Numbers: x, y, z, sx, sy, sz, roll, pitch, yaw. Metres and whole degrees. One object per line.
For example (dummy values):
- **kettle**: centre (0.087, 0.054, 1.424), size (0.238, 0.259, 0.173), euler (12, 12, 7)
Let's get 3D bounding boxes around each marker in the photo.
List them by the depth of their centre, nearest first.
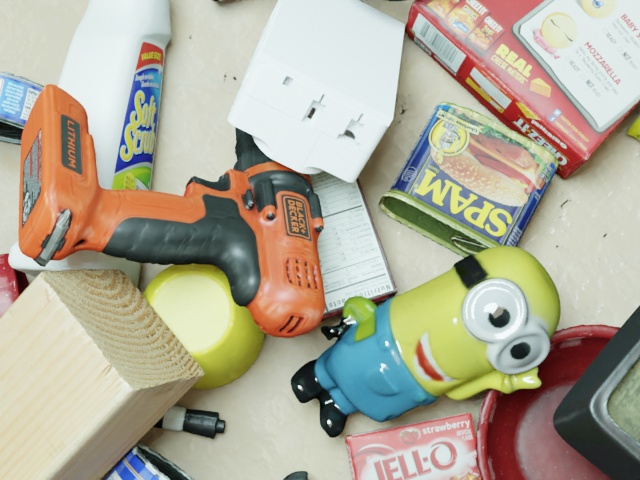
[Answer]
- **marker**: centre (-0.125, 0.119, 0.740), size (0.121, 0.020, 0.020), euler (10, 80, 0)

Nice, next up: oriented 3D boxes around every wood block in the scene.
- **wood block**: centre (-0.182, 0.120, 0.650), size (0.206, 0.090, 0.091), euler (-45, 75, 15)

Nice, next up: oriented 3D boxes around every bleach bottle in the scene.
- **bleach bottle**: centre (-0.146, -0.094, 0.733), size (0.068, 0.102, 0.251), euler (5, 80, 13)

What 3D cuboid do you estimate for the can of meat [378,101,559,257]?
- **can of meat**: centre (0.106, -0.038, 0.753), size (0.102, 0.057, 0.084), euler (29, 78, 3)

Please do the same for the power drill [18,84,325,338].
- **power drill**: centre (-0.086, -0.035, 0.658), size (0.187, 0.057, 0.184), euler (12, 45, -26)

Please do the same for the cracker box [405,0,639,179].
- **cracker box**: centre (0.191, -0.178, 0.770), size (0.164, 0.072, 0.213), euler (43, 81, 5)

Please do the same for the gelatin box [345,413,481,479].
- **gelatin box**: centre (0.066, 0.162, 0.730), size (0.089, 0.030, 0.073), euler (-10, 81, -3)

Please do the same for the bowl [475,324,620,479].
- **bowl**: centre (0.182, 0.140, 0.723), size (0.162, 0.055, 0.162), euler (0, 80, -1)

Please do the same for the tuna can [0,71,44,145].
- **tuna can**: centre (-0.224, -0.093, 0.740), size (0.086, 0.086, 0.034), euler (12, 82, 1)

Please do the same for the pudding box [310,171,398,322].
- **pudding box**: centre (-0.005, 0.001, 0.753), size (0.090, 0.039, 0.113), euler (-17, 83, -5)

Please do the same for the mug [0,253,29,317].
- **mug**: centre (-0.238, 0.049, 0.722), size (0.081, 0.093, 0.117), euler (-14, 45, -8)

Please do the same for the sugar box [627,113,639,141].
- **sugar box**: centre (0.319, -0.060, 0.765), size (0.176, 0.048, 0.093), euler (40, 82, 6)

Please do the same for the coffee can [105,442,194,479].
- **coffee can**: centre (-0.123, 0.216, 0.681), size (0.103, 0.103, 0.140), euler (37, 82, 5)

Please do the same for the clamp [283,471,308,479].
- **clamp**: centre (-0.043, 0.267, 0.708), size (0.210, 0.036, 0.164), euler (-31, 80, -7)
